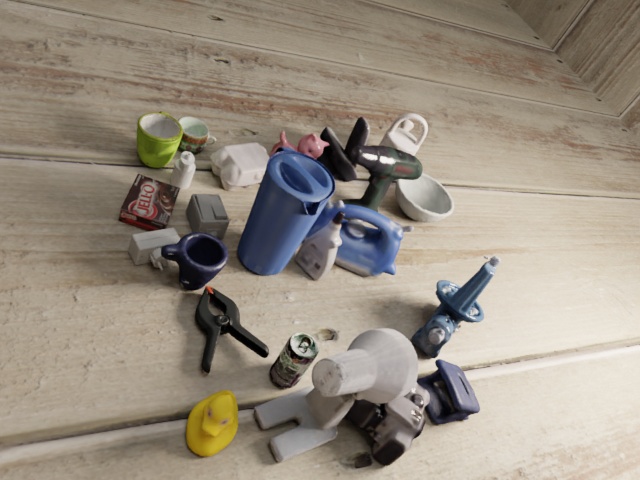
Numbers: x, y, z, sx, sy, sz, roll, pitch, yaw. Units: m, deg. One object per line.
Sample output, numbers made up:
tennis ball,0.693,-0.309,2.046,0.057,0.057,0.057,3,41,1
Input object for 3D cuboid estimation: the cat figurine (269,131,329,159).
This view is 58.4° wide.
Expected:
cat figurine,-0.048,-0.228,1.410,0.128,0.117,0.067,20,42,-12

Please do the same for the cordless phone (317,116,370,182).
cordless phone,0.068,-0.254,1.455,0.094,0.185,0.147,-5,52,-35

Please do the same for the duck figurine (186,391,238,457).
duck figurine,-0.155,0.267,0.872,0.077,0.086,0.105,30,40,-1

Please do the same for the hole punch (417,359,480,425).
hole punch,0.256,0.286,1.100,0.101,0.091,0.108,2,48,-30

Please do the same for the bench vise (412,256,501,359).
bench vise,0.293,0.139,1.171,0.121,0.219,0.207,27,41,-4

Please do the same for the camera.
camera,0.112,0.290,1.000,0.137,0.100,0.143,34,40,3

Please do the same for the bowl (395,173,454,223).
bowl,0.262,-0.101,1.504,0.168,0.074,0.167,17,42,-16

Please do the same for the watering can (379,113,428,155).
watering can,0.216,-0.266,1.550,0.101,0.194,0.172,12,44,-21

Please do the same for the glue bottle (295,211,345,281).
glue bottle,0.011,0.004,1.170,0.078,0.173,0.037,45,42,16

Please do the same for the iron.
iron,0.072,-0.025,1.260,0.258,0.141,0.118,22,41,-10

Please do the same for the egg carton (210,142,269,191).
egg carton,-0.171,-0.167,1.310,0.151,0.069,0.107,-17,59,-41

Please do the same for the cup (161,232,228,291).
cup,-0.235,0.046,1.038,0.118,0.095,0.091,6,46,-26

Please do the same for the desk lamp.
desk lamp,0.031,0.240,0.914,0.204,0.213,0.117,-11,56,-38

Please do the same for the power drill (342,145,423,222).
power drill,0.128,-0.137,1.356,0.230,0.208,0.075,-7,53,-36
